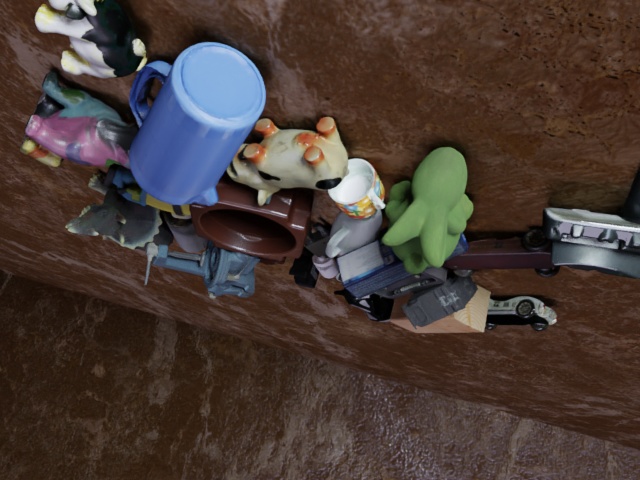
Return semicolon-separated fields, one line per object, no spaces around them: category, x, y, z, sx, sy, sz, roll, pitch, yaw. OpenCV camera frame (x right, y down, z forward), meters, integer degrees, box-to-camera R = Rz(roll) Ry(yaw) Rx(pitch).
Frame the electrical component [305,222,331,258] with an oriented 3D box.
electrical component;-0.001;-0.003;1.060;0.078;0.045;0.102;-30;140;26

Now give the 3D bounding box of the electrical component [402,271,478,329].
electrical component;0.233;0.106;1.027;0.115;0.134;0.058;-30;90;31

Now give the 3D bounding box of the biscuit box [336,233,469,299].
biscuit box;0.131;0.023;0.859;0.203;0.059;0.062;-25;145;17

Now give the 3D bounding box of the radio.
radio;0.140;0.048;1.031;0.131;0.073;0.229;22;160;-15

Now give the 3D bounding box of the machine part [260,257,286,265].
machine part;-0.151;0.000;1.167;0.179;0.056;0.179;16;161;6

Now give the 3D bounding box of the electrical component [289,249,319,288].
electrical component;-0.028;0.071;1.230;0.048;0.075;0.119;10;155;20

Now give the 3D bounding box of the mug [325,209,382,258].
mug;0.053;-0.021;0.883;0.081;0.109;0.107;50;156;19

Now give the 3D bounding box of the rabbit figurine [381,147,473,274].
rabbit figurine;0.137;-0.043;0.713;0.121;0.159;0.170;22;147;14

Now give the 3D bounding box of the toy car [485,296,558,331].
toy car;0.397;0.153;1.135;0.073;0.056;0.202;37;152;-31

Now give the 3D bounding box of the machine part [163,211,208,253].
machine part;-0.283;-0.033;1.154;0.079;0.079;0.243;16;162;2

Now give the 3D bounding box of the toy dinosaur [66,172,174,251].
toy dinosaur;-0.390;-0.028;1.170;0.192;0.131;0.404;26;173;16

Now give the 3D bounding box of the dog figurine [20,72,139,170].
dog figurine;-0.339;-0.150;0.843;0.219;0.108;0.192;24;159;-27

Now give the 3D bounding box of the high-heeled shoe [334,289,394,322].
high-heeled shoe;0.145;0.141;1.239;0.248;0.086;0.145;17;166;-33

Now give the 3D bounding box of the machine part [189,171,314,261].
machine part;-0.116;-0.047;0.938;0.202;0.087;0.201;11;156;-1

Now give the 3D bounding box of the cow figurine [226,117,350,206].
cow figurine;-0.049;-0.107;0.762;0.195;0.085;0.127;4;151;30

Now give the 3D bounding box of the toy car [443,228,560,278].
toy car;0.286;0.020;0.866;0.202;0.053;0.089;-3;146;37

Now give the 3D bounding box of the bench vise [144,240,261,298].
bench vise;-0.235;0.049;1.089;0.240;0.129;0.223;11;157;-27

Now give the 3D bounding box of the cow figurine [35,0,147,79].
cow figurine;-0.246;-0.238;0.580;0.098;0.068;0.167;13;163;-3

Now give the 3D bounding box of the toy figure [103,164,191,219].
toy figure;-0.301;-0.097;0.990;0.180;0.082;0.089;23;162;-10

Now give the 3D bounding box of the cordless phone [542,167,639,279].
cordless phone;0.349;-0.042;0.640;0.147;0.089;0.184;10;148;20
